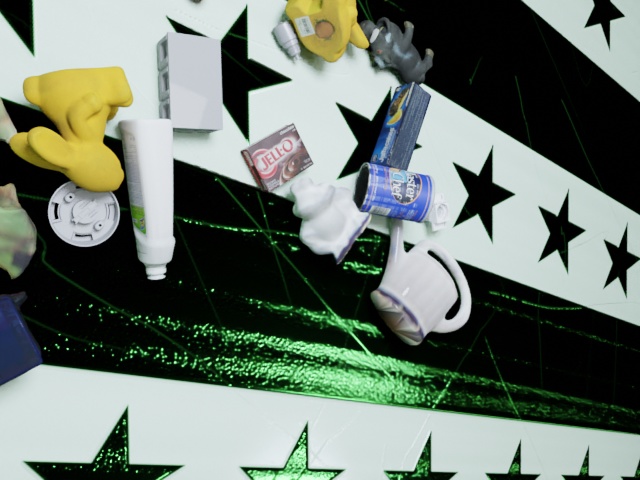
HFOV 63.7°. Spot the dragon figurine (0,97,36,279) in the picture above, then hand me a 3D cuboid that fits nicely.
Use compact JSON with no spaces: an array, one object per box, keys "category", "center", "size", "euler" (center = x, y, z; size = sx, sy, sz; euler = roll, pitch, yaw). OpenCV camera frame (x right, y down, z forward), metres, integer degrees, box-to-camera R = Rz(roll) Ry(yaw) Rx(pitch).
[{"category":"dragon figurine","center":[-0.495,-0.002,0.662],"size":[0.242,0.122,0.411],"euler":[13,86,-41]}]

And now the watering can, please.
[{"category":"watering can","center":[0.194,0.076,1.121],"size":[0.227,0.103,0.346],"euler":[-43,100,-24]}]

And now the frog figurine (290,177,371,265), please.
[{"category":"frog figurine","center":[0.003,-0.050,0.987],"size":[0.159,0.124,0.136],"euler":[37,109,-5]}]
